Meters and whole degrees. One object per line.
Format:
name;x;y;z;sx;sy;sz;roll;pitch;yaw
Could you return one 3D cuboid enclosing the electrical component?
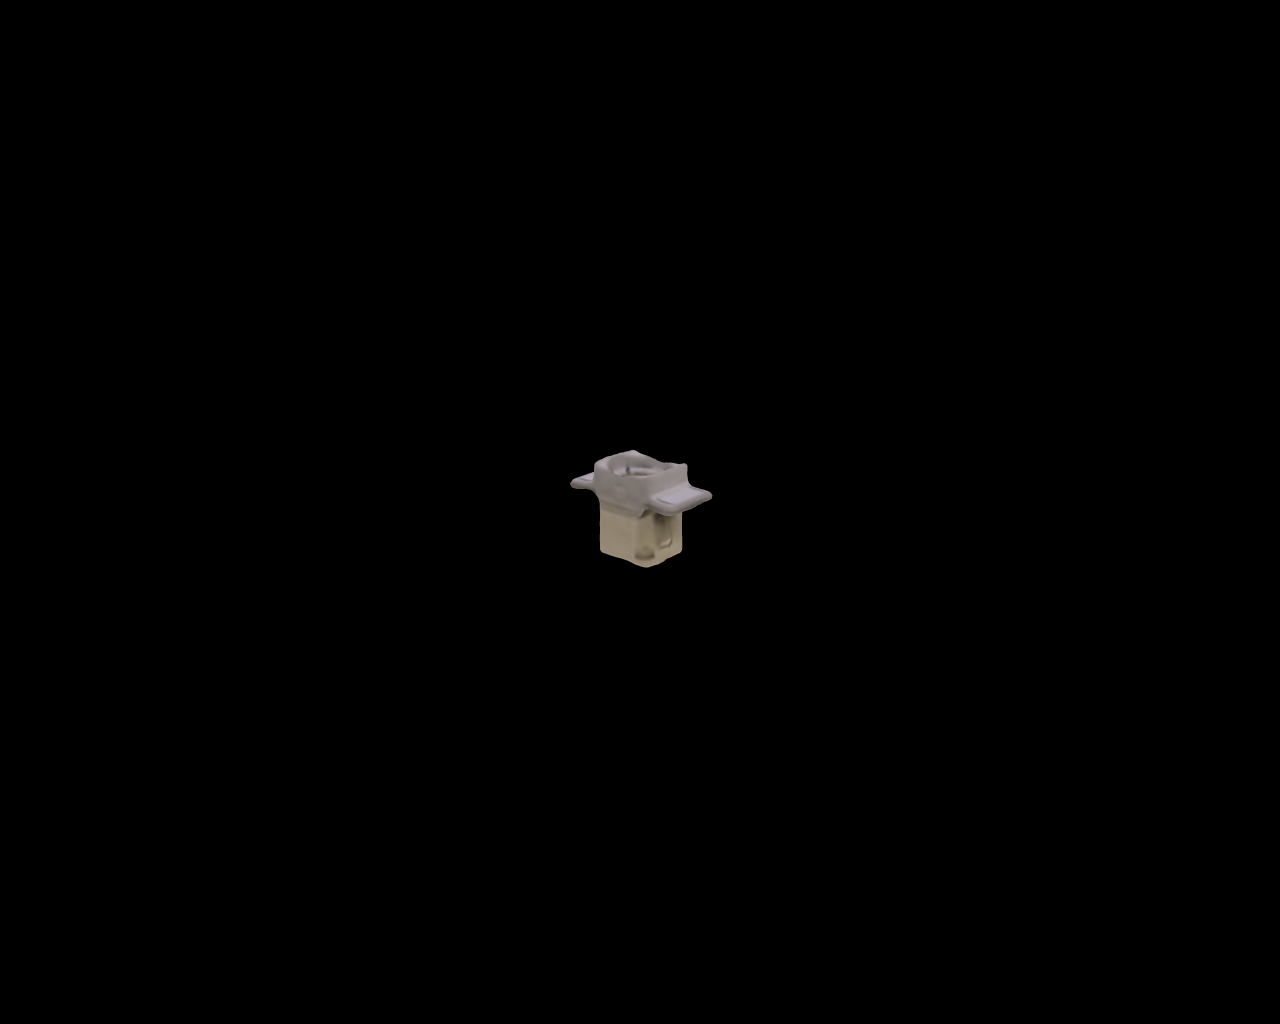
electrical component;0.001;-0.003;0.650;0.081;0.063;0.042;17;27;38
